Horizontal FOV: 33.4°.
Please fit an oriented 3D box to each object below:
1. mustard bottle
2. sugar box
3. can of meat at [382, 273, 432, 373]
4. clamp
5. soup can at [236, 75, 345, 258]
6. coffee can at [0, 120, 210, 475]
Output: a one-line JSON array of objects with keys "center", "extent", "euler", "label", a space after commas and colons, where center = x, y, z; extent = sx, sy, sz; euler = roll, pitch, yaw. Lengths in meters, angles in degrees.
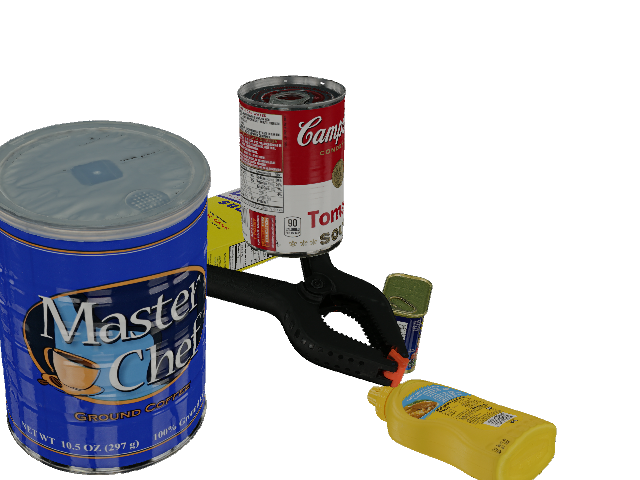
[{"center": [0.122, 0.176, 1.026], "extent": [0.192, 0.058, 0.096], "euler": [16, 24, 42], "label": "mustard bottle"}, {"center": [-0.099, -0.006, 1.076], "extent": [0.175, 0.048, 0.093], "euler": [-24, 39, -35], "label": "sugar box"}, {"center": [0.098, 0.100, 1.287], "extent": [0.057, 0.084, 0.102], "euler": [11, 25, 7], "label": "can of meat"}, {"center": [-0.017, 0.049, 0.882], "extent": [0.164, 0.036, 0.210], "euler": [-25, 57, -32], "label": "clamp"}, {"center": [-0.018, -0.048, 0.686], "extent": [0.068, 0.102, 0.068], "euler": [0, 23, 0], "label": "soup can"}, {"center": [-0.106, 0.027, 0.518], "extent": [0.103, 0.140, 0.103], "euler": [3, 32, -2], "label": "coffee can"}]
